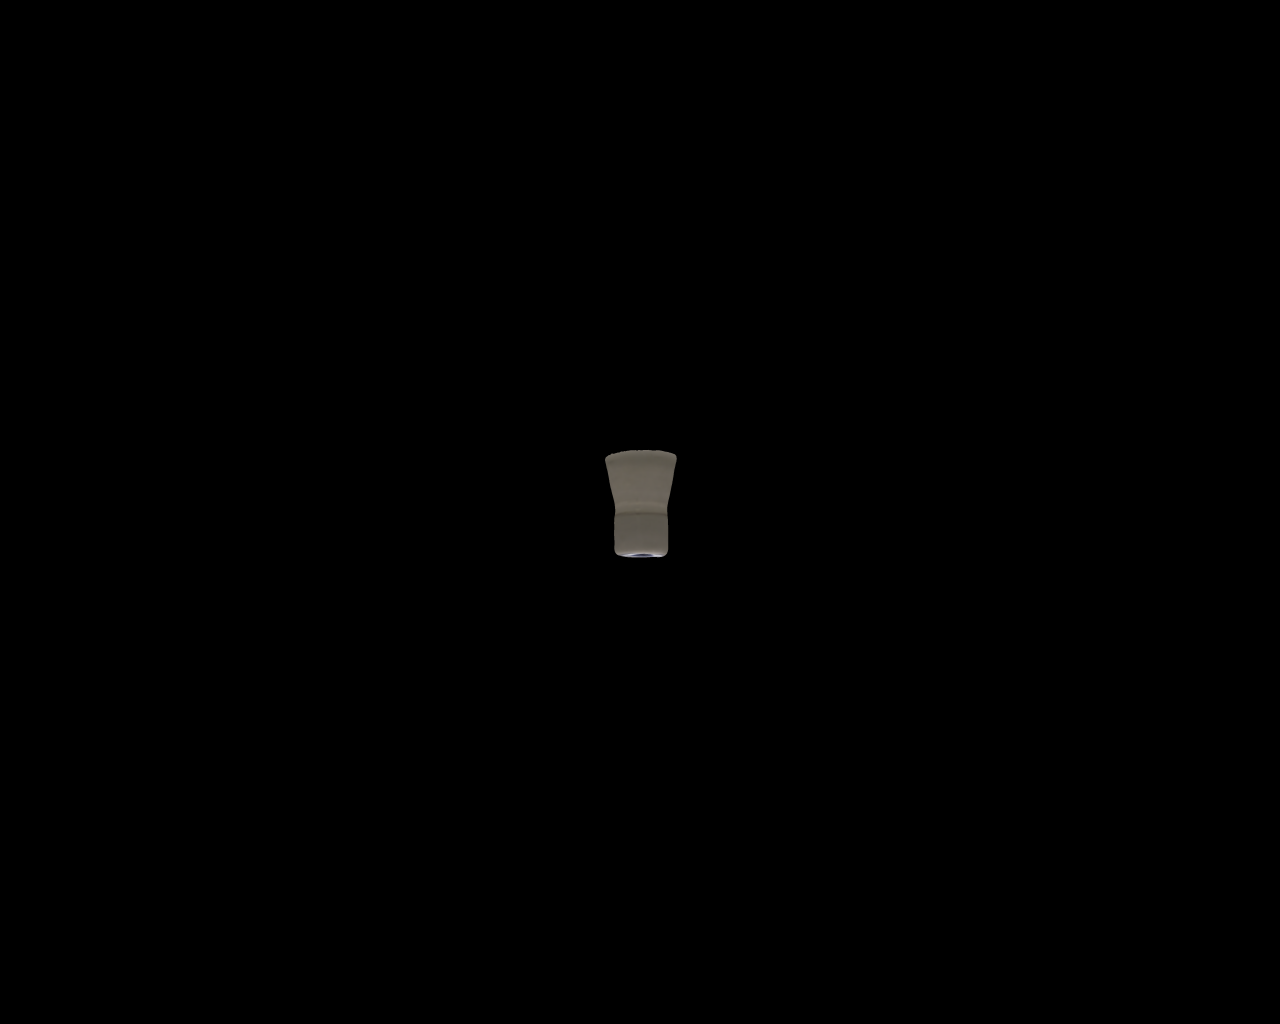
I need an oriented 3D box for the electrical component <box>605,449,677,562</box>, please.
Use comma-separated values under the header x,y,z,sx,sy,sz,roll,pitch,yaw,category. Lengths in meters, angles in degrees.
x,y,z,sx,sy,sz,roll,pitch,yaw,category
0.001,-0.003,0.650,0.044,0.065,0.044,0,-7,0,electrical component
